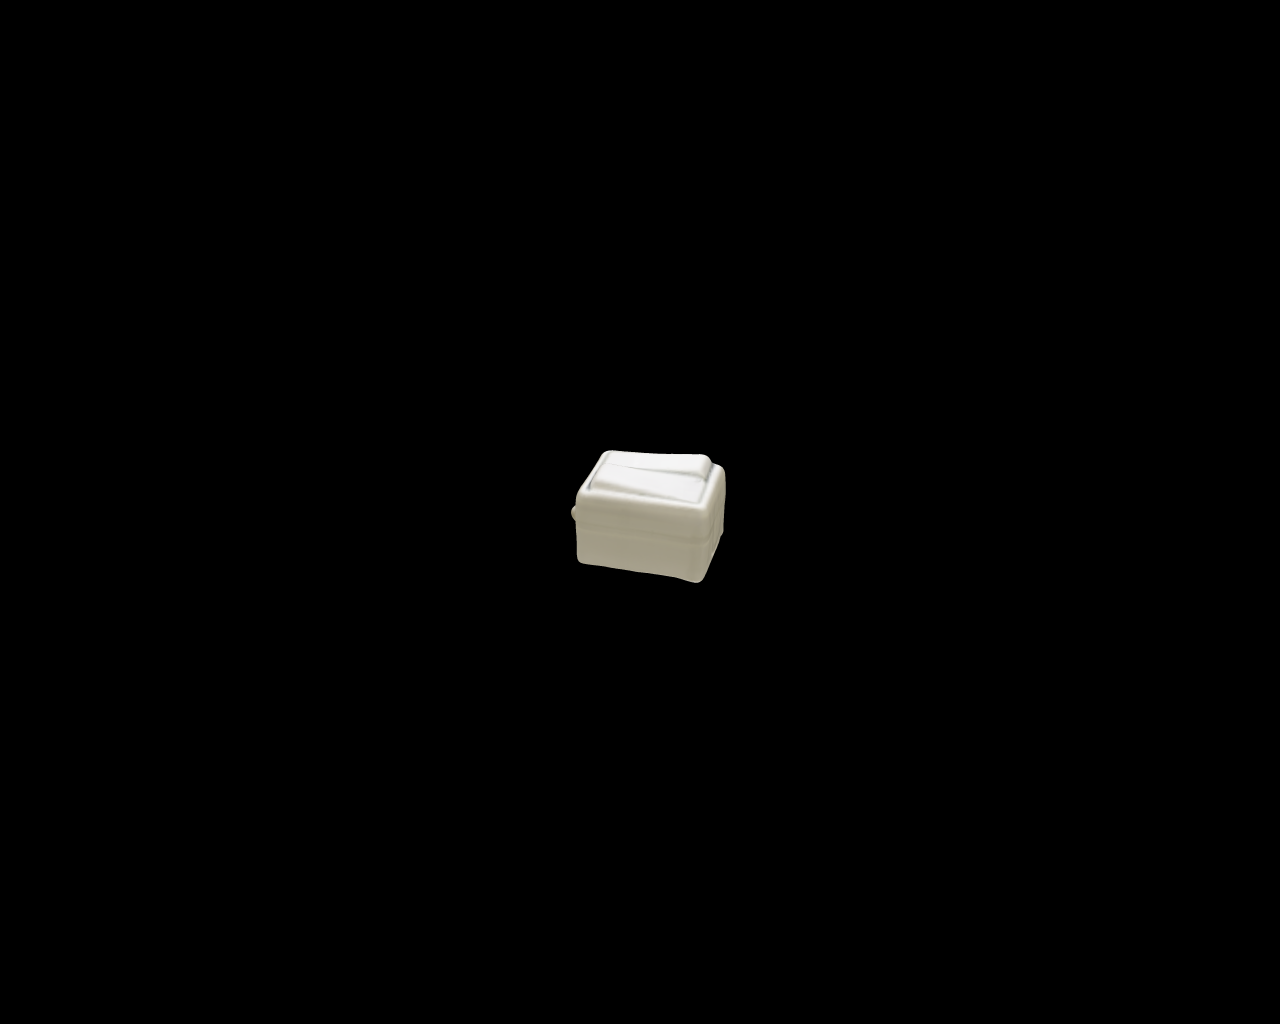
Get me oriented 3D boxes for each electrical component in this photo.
[{"bbox_3d":[0.001,-0.003,0.650,0.096,0.061,0.062,8,32,14],"label":"electrical component"}]
